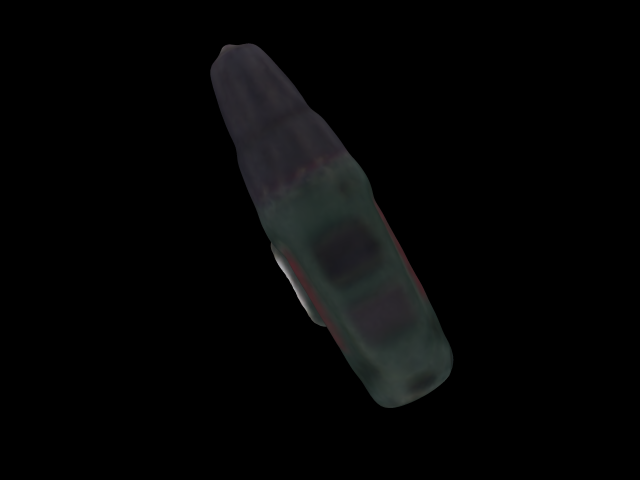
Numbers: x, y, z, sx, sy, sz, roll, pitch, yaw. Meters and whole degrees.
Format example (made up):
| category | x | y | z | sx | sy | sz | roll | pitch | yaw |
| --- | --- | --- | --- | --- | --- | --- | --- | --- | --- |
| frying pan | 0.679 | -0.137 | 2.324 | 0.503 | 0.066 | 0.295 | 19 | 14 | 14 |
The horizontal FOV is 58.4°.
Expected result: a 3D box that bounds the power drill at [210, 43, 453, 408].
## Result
| category | x | y | z | sx | sy | sz | roll | pitch | yaw |
| --- | --- | --- | --- | --- | --- | --- | --- | --- | --- |
| power drill | 0.004 | 0.001 | 0.400 | 0.075 | 0.208 | 0.229 | -31 | 82 | -4 |
